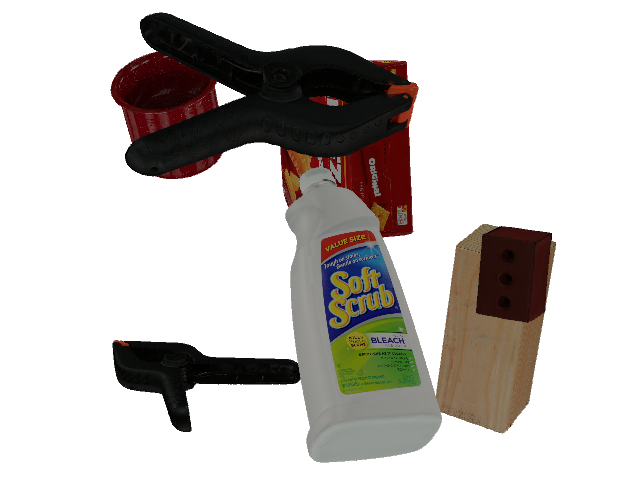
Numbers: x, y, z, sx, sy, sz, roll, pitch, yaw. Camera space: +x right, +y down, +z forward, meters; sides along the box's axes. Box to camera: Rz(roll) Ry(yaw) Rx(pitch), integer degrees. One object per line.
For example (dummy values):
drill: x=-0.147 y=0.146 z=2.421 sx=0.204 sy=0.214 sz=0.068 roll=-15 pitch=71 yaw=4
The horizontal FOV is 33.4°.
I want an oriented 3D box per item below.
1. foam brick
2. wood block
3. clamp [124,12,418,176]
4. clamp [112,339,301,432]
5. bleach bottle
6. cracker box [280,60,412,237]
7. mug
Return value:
foam brick: x=0.178 y=0.031 z=0.983 sx=0.053 sy=0.078 sz=0.051 roll=9 pitch=15 yaw=28
wood block: x=0.197 y=0.099 z=1.210 sx=0.090 sy=0.206 sz=0.090 roll=16 pitch=24 yaw=25
clamp: x=-0.031 y=-0.076 z=0.616 sx=0.171 sy=0.120 sz=0.039 roll=8 pitch=-32 yaw=2
clamp: x=-0.147 y=0.139 z=1.084 sx=0.210 sy=0.036 sz=0.164 roll=9 pitch=17 yaw=33
bleach bottle: x=0.015 y=0.046 z=0.846 sx=0.102 sy=0.251 sz=0.068 roll=-2 pitch=-36 yaw=-19
cracker box: x=0.019 y=-0.100 z=1.080 sx=0.072 sy=0.164 sz=0.214 roll=-7 pitch=12 yaw=-18
mug: x=-0.133 y=-0.116 z=0.946 sx=0.093 sy=0.081 sz=0.117 roll=-16 pitch=44 yaw=-9
